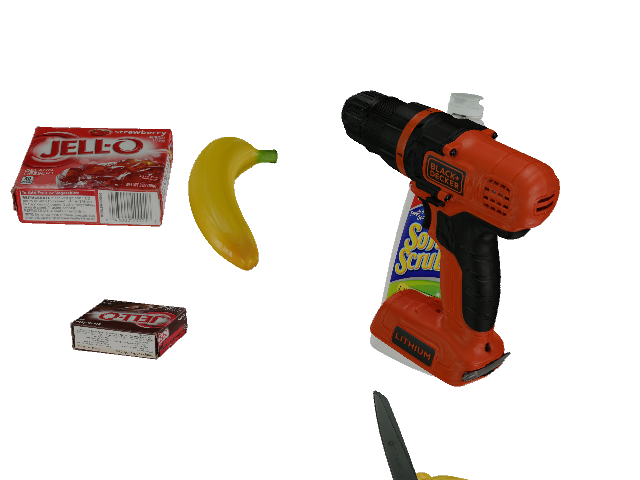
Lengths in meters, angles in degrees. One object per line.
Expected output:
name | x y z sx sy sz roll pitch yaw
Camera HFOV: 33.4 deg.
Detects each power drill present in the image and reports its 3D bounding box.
power drill | 0.079 -0.003 0.769 0.057 0.188 0.185 -23 39 -34

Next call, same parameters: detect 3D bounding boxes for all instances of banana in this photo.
banana | -0.076 -0.042 0.881 0.069 0.037 0.197 8 32 -1

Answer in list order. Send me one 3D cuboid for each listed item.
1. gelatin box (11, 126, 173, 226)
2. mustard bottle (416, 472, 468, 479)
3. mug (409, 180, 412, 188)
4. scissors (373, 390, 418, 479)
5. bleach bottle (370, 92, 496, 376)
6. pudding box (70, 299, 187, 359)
gelatin box | -0.139 -0.042 0.663 0.089 0.030 0.073 2 36 -2
mustard bottle | 0.125 0.249 0.902 0.096 0.058 0.192 -18 27 -28
mug | 0.158 -0.033 1.246 0.093 0.081 0.117 17 33 36
scissors | 0.071 0.154 0.596 0.096 0.016 0.201 7 31 3
bleach bottle | 0.109 -0.009 0.970 0.067 0.251 0.103 -9 22 -41
pudding box | -0.228 0.105 1.277 0.114 0.039 0.090 3 15 16
